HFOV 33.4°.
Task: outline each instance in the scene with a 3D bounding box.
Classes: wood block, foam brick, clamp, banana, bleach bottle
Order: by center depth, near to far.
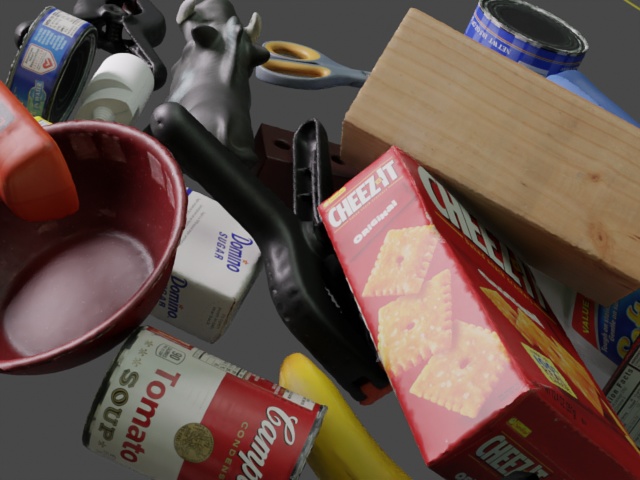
[{"bbox_3d":[0.037,0.131,0.561,0.198,0.037,0.069,39,15,22],"label":"banana"},{"bbox_3d":[-0.004,0.001,0.666,0.210,0.036,0.164,59,31,10],"label":"clamp"},{"bbox_3d":[0.124,-0.051,0.689,0.206,0.090,0.091,29,-11,7],"label":"wood block"},{"bbox_3d":[0.225,0.064,0.747,0.251,0.103,0.068,28,23,20],"label":"bleach bottle"},{"bbox_3d":[-0.015,-0.044,0.778,0.078,0.051,0.053,14,32,-16],"label":"foam brick"},{"bbox_3d":[-0.164,-0.170,0.886,0.120,0.039,0.171,26,30,1],"label":"clamp"}]

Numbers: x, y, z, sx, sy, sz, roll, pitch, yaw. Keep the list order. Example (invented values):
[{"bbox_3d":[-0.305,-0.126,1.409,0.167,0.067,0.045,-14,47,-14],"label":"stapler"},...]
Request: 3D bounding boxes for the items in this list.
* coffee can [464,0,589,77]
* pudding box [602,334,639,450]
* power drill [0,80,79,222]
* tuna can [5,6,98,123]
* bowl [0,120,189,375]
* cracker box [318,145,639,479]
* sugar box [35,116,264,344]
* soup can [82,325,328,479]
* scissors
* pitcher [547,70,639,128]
[{"bbox_3d":[0.158,-0.130,0.942,0.102,0.140,0.103,17,31,-11],"label":"coffee can"},{"bbox_3d":[0.243,0.106,0.682,0.113,0.090,0.039,35,34,17],"label":"pudding box"},{"bbox_3d":[-0.214,-0.003,0.504,0.187,0.057,0.185,-31,56,-21],"label":"power drill"},{"bbox_3d":[-0.187,-0.116,0.742,0.033,0.086,0.086,23,30,-4],"label":"tuna can"},{"bbox_3d":[-0.138,0.013,0.560,0.162,0.055,0.162,-9,50,11],"label":"bowl"},{"bbox_3d":[0.097,0.063,0.605,0.164,0.072,0.214,39,18,-36],"label":"cracker box"},{"bbox_3d":[-0.122,-0.009,0.658,0.176,0.048,0.093,28,31,1],"label":"sugar box"},{"bbox_3d":[-0.055,0.092,0.522,0.102,0.069,0.068,24,30,3],"label":"soup can"},{"bbox_3d":[0.030,-0.159,1.005,0.201,0.016,0.096,0,33,-24],"label":"scissors"},{"bbox_3d":[0.244,-0.019,0.833,0.148,0.145,0.243,-10,47,-48],"label":"pitcher"}]
